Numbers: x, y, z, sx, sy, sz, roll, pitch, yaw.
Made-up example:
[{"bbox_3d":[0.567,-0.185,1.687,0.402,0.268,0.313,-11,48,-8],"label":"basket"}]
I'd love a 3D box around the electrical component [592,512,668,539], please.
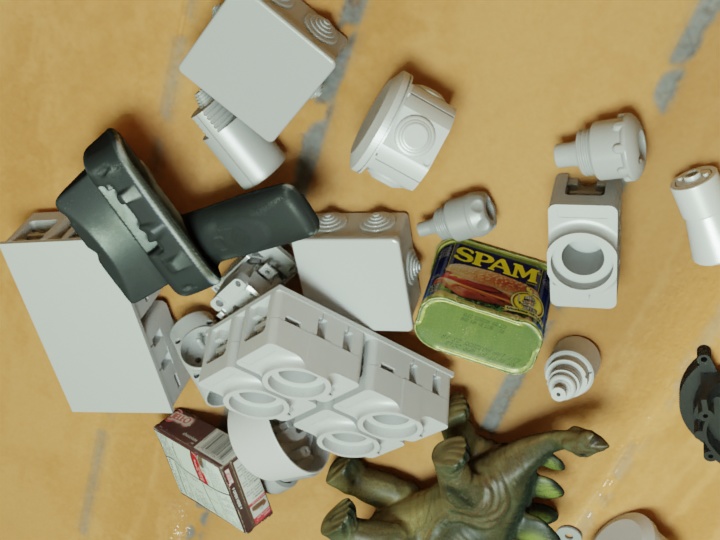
[{"bbox_3d":[0.244,0.263,0.962,0.051,0.080,0.080,40,126,-18],"label":"electrical component"}]

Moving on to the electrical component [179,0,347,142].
[{"bbox_3d":[-0.069,-0.158,0.788,0.100,0.048,0.100,38,126,-10],"label":"electrical component"}]

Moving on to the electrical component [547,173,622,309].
[{"bbox_3d":[0.169,-0.019,0.805,0.050,0.055,0.089,3,124,16],"label":"electrical component"}]

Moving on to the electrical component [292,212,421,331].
[{"bbox_3d":[0.000,0.000,0.876,0.100,0.048,0.099,0,124,17],"label":"electrical component"}]

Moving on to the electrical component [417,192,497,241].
[{"bbox_3d":[0.073,-0.038,0.835,0.061,0.035,0.035,-15,118,28],"label":"electrical component"}]

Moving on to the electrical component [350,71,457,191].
[{"bbox_3d":[0.030,-0.099,0.779,0.051,0.080,0.080,28,127,-9],"label":"electrical component"}]

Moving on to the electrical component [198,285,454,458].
[{"bbox_3d":[-0.027,0.094,0.892,0.186,0.060,0.105,28,141,-30],"label":"electrical component"}]

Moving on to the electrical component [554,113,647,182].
[{"bbox_3d":[0.171,-0.085,0.767,0.062,0.048,0.048,-4,122,28],"label":"electrical component"}]

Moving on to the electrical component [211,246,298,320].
[{"bbox_3d":[-0.091,0.013,0.904,0.042,0.063,0.081,40,125,-13],"label":"electrical component"}]

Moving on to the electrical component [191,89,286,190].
[{"bbox_3d":[-0.099,-0.107,0.836,0.043,0.043,0.081,-27,112,31],"label":"electrical component"}]

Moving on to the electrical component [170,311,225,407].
[{"bbox_3d":[-0.117,0.069,0.952,0.079,0.077,0.044,-31,148,-7],"label":"electrical component"}]

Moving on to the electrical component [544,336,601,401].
[{"bbox_3d":[0.168,0.083,0.866,0.040,0.078,0.040,8,113,21],"label":"electrical component"}]

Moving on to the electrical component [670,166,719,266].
[{"bbox_3d":[0.250,-0.041,0.774,0.044,0.044,0.065,-18,112,27],"label":"electrical component"}]

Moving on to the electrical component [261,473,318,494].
[{"bbox_3d":[-0.070,0.186,1.029,0.055,0.045,0.045,-33,109,33],"label":"electrical component"}]

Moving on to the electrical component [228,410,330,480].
[{"bbox_3d":[-0.069,0.139,0.963,0.064,0.099,0.099,-26,113,37],"label":"electrical component"}]

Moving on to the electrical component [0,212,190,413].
[{"bbox_3d":[-0.231,0.037,0.967,0.105,0.060,0.186,-2,123,19],"label":"electrical component"}]
